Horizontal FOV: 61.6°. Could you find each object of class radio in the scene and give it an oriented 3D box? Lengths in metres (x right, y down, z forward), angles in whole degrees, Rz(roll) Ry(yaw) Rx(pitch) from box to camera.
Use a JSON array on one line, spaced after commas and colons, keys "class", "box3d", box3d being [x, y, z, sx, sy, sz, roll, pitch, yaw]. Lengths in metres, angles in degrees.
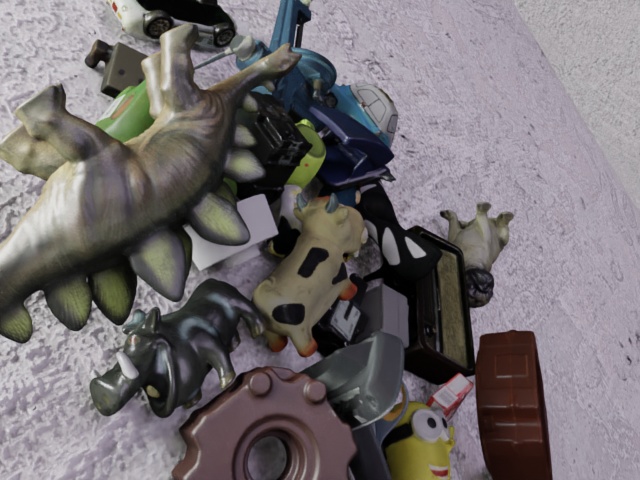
[{"class": "radio", "box3d": [0.168, 0.097, 0.845, 0.131, 0.073, 0.230, 28, 47, -31]}]

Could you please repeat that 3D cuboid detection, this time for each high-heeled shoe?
[{"class": "high-heeled shoe", "box3d": [0.116, -0.040, 0.827, 0.086, 0.145, 0.249, 26, 50, -34]}]

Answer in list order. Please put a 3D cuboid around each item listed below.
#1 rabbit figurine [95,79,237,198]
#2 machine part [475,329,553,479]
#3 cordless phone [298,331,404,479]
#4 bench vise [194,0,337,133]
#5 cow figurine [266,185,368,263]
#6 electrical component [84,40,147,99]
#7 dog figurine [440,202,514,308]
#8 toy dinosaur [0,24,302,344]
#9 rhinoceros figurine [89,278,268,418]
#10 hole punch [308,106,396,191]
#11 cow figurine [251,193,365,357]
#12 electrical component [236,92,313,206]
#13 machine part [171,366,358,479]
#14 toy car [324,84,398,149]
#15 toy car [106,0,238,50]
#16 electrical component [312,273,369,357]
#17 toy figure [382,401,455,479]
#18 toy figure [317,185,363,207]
[{"class": "rabbit figurine", "box3d": [-0.160, -0.081, 0.597, 0.170, 0.121, 0.159, 45, 44, -33]}, {"class": "machine part", "box3d": [0.290, 0.252, 0.803, 0.201, 0.087, 0.201, -70, 143, -48]}, {"class": "cordless phone", "box3d": [0.055, 0.208, 0.595, 0.089, 0.146, 0.184, -9, 68, -41]}, {"class": "bench vise", "box3d": [-0.054, -0.280, 0.816, 0.223, 0.129, 0.240, 24, 66, -44]}, {"class": "cow figurine", "box3d": [0.001, -0.003, 0.743, 0.167, 0.068, 0.098, 20, 57, -32]}, {"class": "electrical component", "box3d": [-0.232, -0.201, 0.657, 0.102, 0.045, 0.078, 12, 76, -39]}, {"class": "dog figurine", "box3d": [0.304, 0.043, 1.020, 0.172, 0.121, 0.190, 14, 70, -36]}, {"class": "toy dinosaur", "box3d": [-0.175, -0.035, 0.464, 0.471, 0.105, 0.198, -42, 103, -23]}, {"class": "rhinoceros figurine", "box3d": [-0.135, 0.104, 0.529, 0.112, 0.073, 0.190, 54, 39, -6]}, {"class": "hole punch", "box3d": [0.043, -0.144, 0.801, 0.116, 0.092, 0.142, -16, 43, -30]}, {"class": "cow figurine", "box3d": [-0.011, 0.028, 0.645, 0.195, 0.086, 0.127, -51, 130, -32]}, {"class": "electrical component", "box3d": [-0.087, -0.121, 0.684, 0.058, 0.115, 0.134, -1, 45, -49]}, {"class": "machine part", "box3d": [-0.048, 0.213, 0.517, 0.179, 0.056, 0.179, 6, 74, -23]}, {"class": "toy car", "box3d": [0.080, -0.211, 0.923, 0.161, 0.103, 0.109, 58, 19, 4]}, {"class": "toy car", "box3d": [-0.198, -0.312, 0.757, 0.201, 0.056, 0.073, -16, 71, -51]}, {"class": "electrical component", "box3d": [0.024, 0.097, 0.716, 0.074, 0.048, 0.119, 42, 41, -18]}, {"class": "toy figure", "box3d": [0.121, 0.292, 0.664, 0.082, 0.089, 0.180, 36, 48, -59]}, {"class": "toy figure", "box3d": [0.039, -0.087, 0.843, 0.064, 0.057, 0.154, 26, 47, -3]}]
